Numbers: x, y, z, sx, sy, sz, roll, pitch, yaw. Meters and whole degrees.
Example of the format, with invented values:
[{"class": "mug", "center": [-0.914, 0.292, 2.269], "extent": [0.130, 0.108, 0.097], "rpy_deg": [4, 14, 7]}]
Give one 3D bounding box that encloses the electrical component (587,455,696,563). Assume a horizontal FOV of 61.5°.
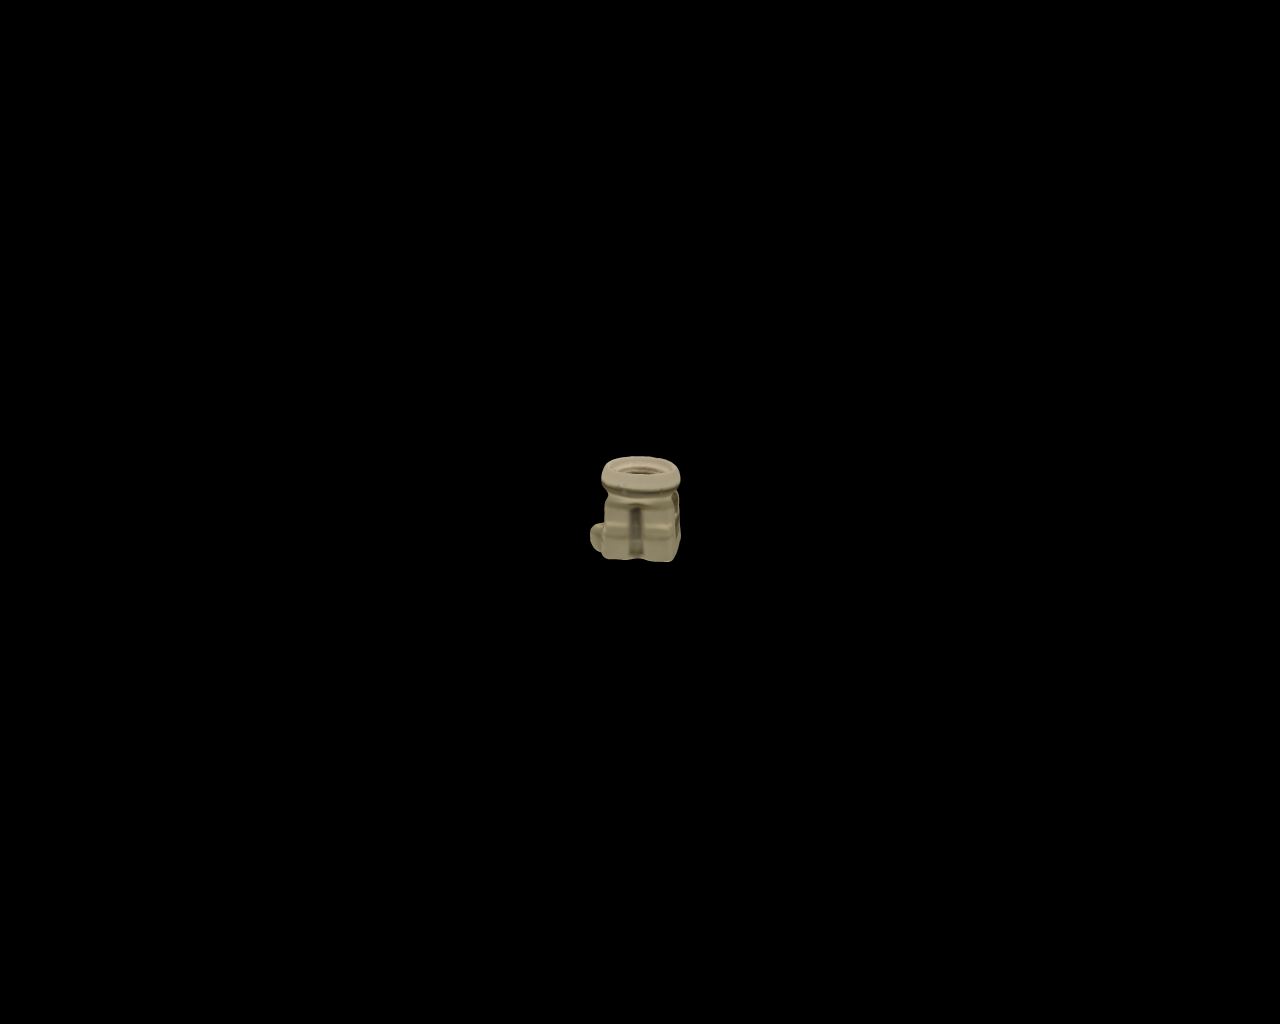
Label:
[{"class": "electrical component", "center": [0.001, -0.003, 0.650], "extent": [0.066, 0.055, 0.048], "rpy_deg": [3, 20, 7]}]
